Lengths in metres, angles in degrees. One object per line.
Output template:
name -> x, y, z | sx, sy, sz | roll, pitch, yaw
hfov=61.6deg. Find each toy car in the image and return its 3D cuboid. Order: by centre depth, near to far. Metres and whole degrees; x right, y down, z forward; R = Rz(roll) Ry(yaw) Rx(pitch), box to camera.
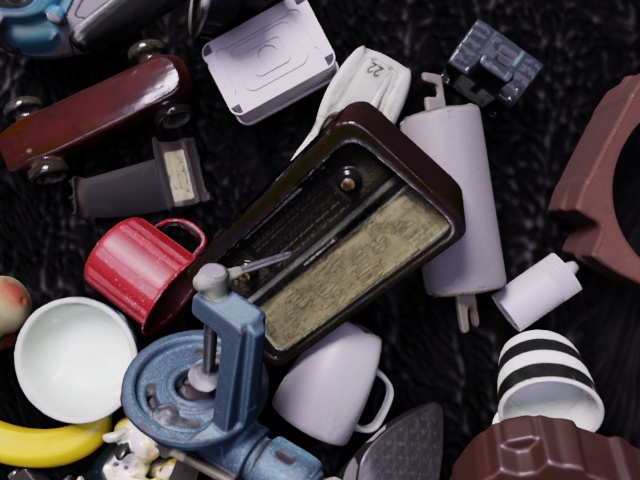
toy car -> 0.018, -0.086, 0.522 | 0.073, 0.056, 0.201 | 28, 93, 3
toy car -> -0.239, -0.239, 0.523 | 0.103, 0.109, 0.161 | 28, 81, -20
toy car -> -0.222, -0.125, 0.540 | 0.202, 0.053, 0.089 | -26, 84, 0

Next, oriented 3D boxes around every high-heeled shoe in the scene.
high-heeled shoe -> 0.031, 0.268, 0.541 | 0.086, 0.145, 0.249 | 45, 66, 2

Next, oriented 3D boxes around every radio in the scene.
radio -> -0.001, -0.001, 0.470 | 0.131, 0.073, 0.229 | 45, 116, -10

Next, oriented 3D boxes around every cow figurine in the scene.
cow figurine -> -0.366, 0.098, 0.520 | 0.195, 0.127, 0.085 | -33, 92, 7
cow figurine -> -0.196, 0.234, 0.543 | 0.098, 0.068, 0.167 | 18, 92, 10

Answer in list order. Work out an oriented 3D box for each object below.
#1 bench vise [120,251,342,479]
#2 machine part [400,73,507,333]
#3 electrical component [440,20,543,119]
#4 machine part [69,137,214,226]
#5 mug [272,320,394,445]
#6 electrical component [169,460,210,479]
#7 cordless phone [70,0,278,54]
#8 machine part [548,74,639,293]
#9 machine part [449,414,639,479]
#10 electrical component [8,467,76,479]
bench vise -> -0.072, 0.129, 0.429 | 0.224, 0.129, 0.240 | 32, 129, 30
machine part -> 0.125, -0.036, 0.506 | 0.079, 0.079, 0.243 | -9, 89, 4
electrical component -> 0.152, -0.154, 0.480 | 0.075, 0.119, 0.047 | 36, 94, 5
machine part -> -0.184, -0.055, 0.549 | 0.139, 0.039, 0.084 | -16, 98, 2
mug -> 0.024, 0.134, 0.519 | 0.109, 0.081, 0.107 | 26, 89, -7
electrical component -> -0.121, 0.243, 0.525 | 0.045, 0.102, 0.078 | 5, 117, 6
cordless phone -> -0.130, -0.208, 0.476 | 0.184, 0.147, 0.088 | -36, 109, -10
machine part -> 0.334, -0.044, 0.487 | 0.201, 0.087, 0.201 | 26, 93, 2
machine part -> 0.206, 0.235, 0.480 | 0.179, 0.056, 0.179 | 6, 122, 9
electrical component -> -0.307, 0.270, 0.572 | 0.094, 0.021, 0.063 | -38, 88, 5
